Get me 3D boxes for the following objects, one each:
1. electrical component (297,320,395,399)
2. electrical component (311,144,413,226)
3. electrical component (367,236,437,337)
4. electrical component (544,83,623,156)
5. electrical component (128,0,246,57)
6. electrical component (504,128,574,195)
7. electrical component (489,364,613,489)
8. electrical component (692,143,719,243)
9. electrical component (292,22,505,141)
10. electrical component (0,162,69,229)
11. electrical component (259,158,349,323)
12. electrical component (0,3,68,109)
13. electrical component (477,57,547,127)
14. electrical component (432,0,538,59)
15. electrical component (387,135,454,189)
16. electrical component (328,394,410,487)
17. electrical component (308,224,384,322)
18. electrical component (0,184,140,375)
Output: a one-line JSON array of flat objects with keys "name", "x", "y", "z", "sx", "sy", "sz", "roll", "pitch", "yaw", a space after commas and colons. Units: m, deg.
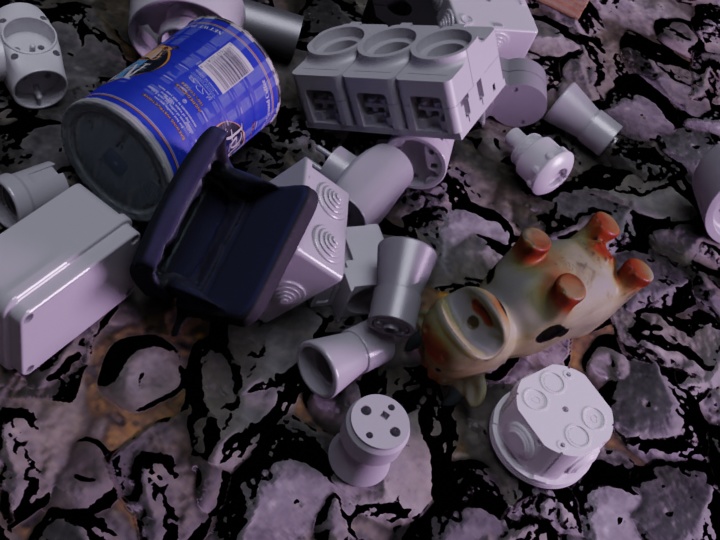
[{"name": "electrical component", "x": -0.007, "y": 0.060, "z": 0.774, "sx": 0.065, "sy": 0.044, "sz": 0.044, "roll": -23, "pitch": 64, "yaw": -37}, {"name": "electrical component", "x": -0.009, "y": -0.074, "z": 0.871, "sx": 0.079, "sy": 0.044, "sz": 0.077, "roll": 34, "pitch": 51, "yaw": 8}, {"name": "electrical component", "x": 0.028, "y": 0.014, "z": 0.767, "sx": 0.044, "sy": 0.044, "sz": 0.065, "roll": 17, "pitch": 64, "yaw": -6}, {"name": "electrical component", "x": 0.210, "y": -0.137, "z": 0.997, "sx": 0.065, "sy": 0.044, "sz": 0.044, "roll": 39, "pitch": 52, "yaw": 6}, {"name": "electrical component", "x": -0.145, "y": -0.212, "z": 0.896, "sx": 0.099, "sy": 0.099, "sz": 0.064, "roll": 10, "pitch": 58, "yaw": -11}, {"name": "electrical component", "x": 0.154, "y": -0.100, "z": 0.948, "sx": 0.048, "sy": 0.048, "sz": 0.062, "roll": -24, "pitch": 58, "yaw": -32}, {"name": "electrical component", "x": 0.138, "y": 0.112, "z": 0.777, "sx": 0.080, "sy": 0.051, "sz": 0.080, "roll": 9, "pitch": 52, "yaw": -12}, {"name": "electrical component", "x": 0.351, "y": -0.078, "z": 0.961, "sx": 0.108, "sy": 0.108, "sz": 0.060, "roll": 4, "pitch": 47, "yaw": -16}, {"name": "electrical component", "x": 0.031, "y": -0.163, "z": 0.895, "sx": 0.150, "sy": 0.061, "sz": 0.089, "roll": 9, "pitch": 43, "yaw": 31}, {"name": "electrical component", "x": -0.241, "y": -0.055, "z": 0.782, "sx": 0.040, "sy": 0.040, "sz": 0.046, "roll": 44, "pitch": 47, "yaw": 16}, {"name": "electrical component", "x": -0.055, "y": -0.019, "z": 0.782, "sx": 0.048, "sy": 0.100, "sz": 0.099, "roll": 34, "pitch": 43, "yaw": -33}, {"name": "electrical component", "x": -0.280, "y": -0.168, "z": 0.850, "sx": 0.079, "sy": 0.044, "sz": 0.077, "roll": -11, "pitch": 59, "yaw": -26}, {"name": "electrical component", "x": 0.102, "y": -0.159, "z": 0.968, "sx": 0.138, "sy": 0.052, "sz": 0.073, "roll": 13, "pitch": 51, "yaw": -9}, {"name": "electrical component", "x": 0.116, "y": -0.244, "z": 1.039, "sx": 0.100, "sy": 0.048, "sz": 0.099, "roll": -1, "pitch": 55, "yaw": -20}, {"name": "electrical component", "x": 0.051, "y": -0.104, "z": 0.909, "sx": 0.055, "sy": 0.055, "sz": 0.047, "roll": 23, "pitch": 47, "yaw": -1}, {"name": "electrical component", "x": 0.006, "y": 0.115, "z": 0.727, "sx": 0.045, "sy": 0.055, "sz": 0.045, "roll": 9, "pitch": 52, "yaw": -12}, {"name": "electrical component", "x": 0.000, "y": 0.000, "z": 0.820, "sx": 0.081, "sy": 0.042, "sz": 0.063, "roll": -5, "pitch": 57, "yaw": -23}, {"name": "electrical component", "x": -0.207, "y": 0.006, "z": 0.722, "sx": 0.057, "sy": 0.078, "sz": 0.113, "roll": 36, "pitch": 51, "yaw": 14}]
